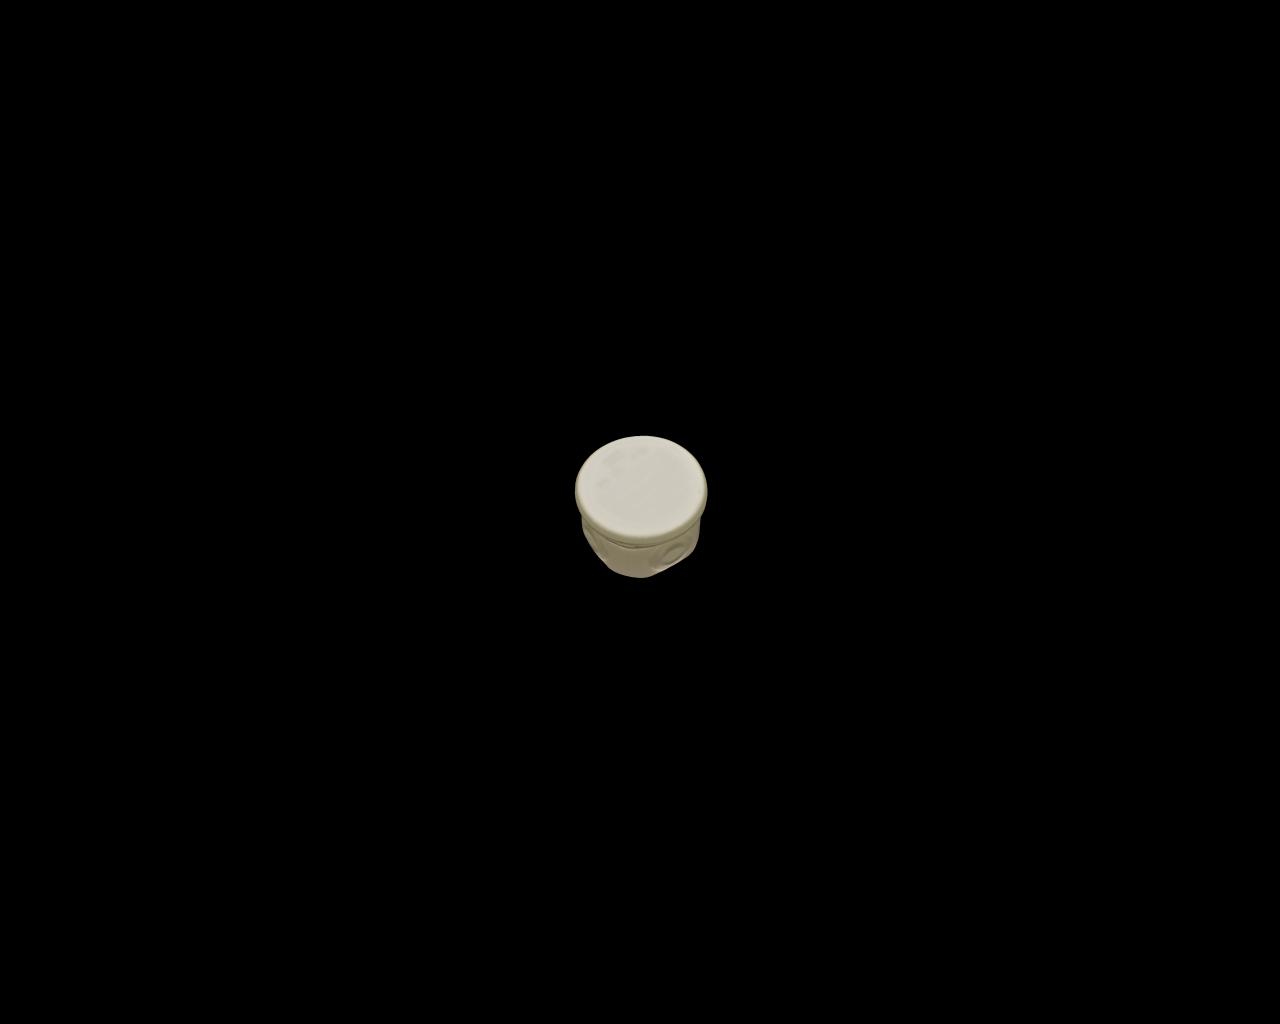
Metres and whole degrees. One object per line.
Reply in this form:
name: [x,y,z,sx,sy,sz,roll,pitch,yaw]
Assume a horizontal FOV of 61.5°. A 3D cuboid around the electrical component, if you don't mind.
electrical component: [0.001,-0.003,0.650,0.080,0.080,0.050,0,-36,0]
